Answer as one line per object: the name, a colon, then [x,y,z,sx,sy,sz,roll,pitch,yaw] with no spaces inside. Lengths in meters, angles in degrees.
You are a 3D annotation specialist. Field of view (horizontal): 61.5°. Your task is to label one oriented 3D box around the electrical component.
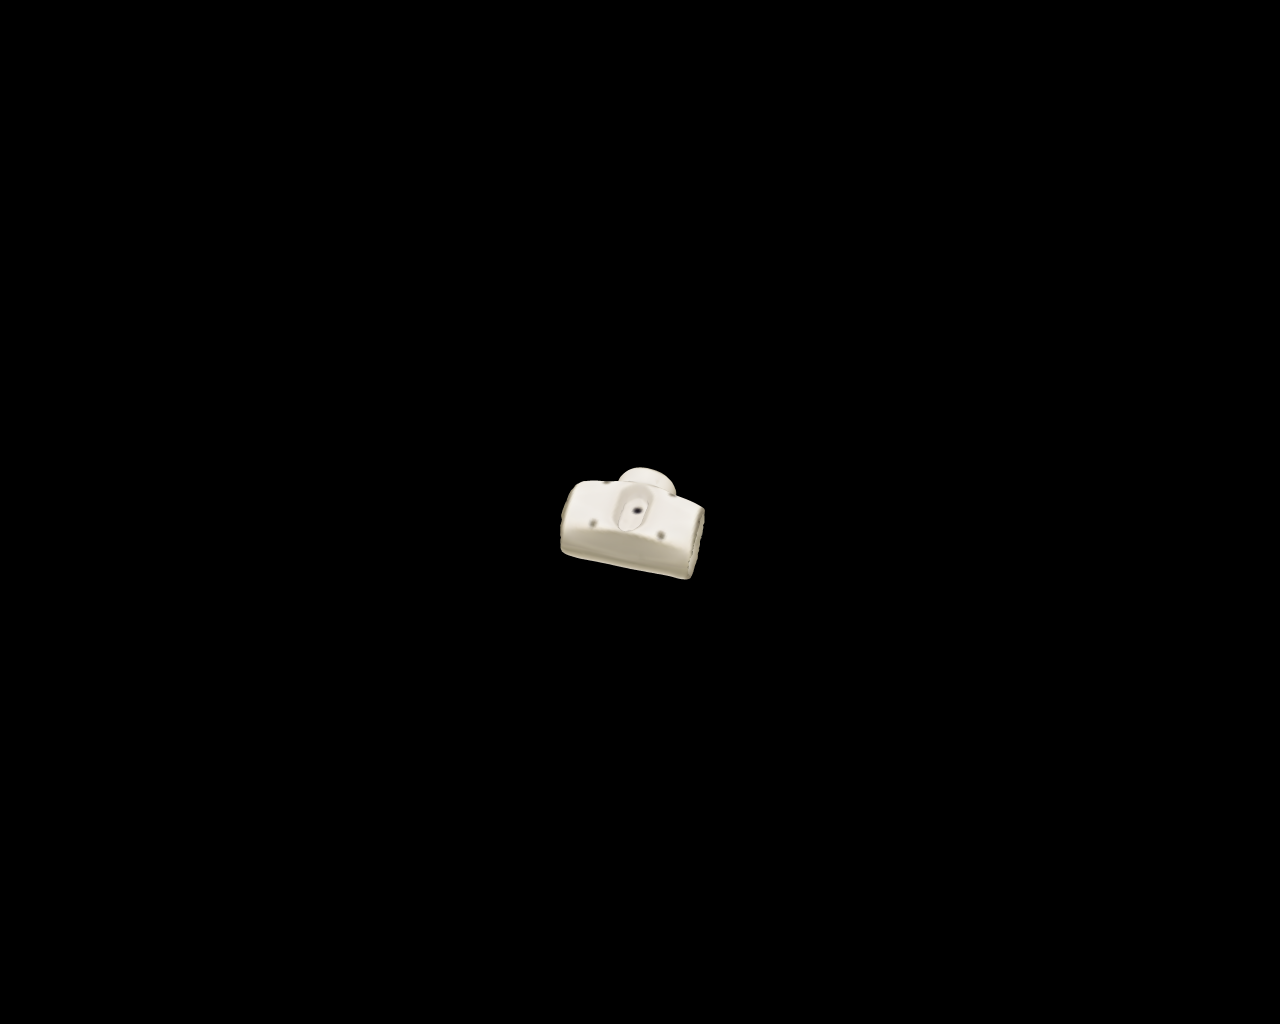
electrical component: [0.001,-0.003,0.650,0.077,0.079,0.043,12,-39,10]
